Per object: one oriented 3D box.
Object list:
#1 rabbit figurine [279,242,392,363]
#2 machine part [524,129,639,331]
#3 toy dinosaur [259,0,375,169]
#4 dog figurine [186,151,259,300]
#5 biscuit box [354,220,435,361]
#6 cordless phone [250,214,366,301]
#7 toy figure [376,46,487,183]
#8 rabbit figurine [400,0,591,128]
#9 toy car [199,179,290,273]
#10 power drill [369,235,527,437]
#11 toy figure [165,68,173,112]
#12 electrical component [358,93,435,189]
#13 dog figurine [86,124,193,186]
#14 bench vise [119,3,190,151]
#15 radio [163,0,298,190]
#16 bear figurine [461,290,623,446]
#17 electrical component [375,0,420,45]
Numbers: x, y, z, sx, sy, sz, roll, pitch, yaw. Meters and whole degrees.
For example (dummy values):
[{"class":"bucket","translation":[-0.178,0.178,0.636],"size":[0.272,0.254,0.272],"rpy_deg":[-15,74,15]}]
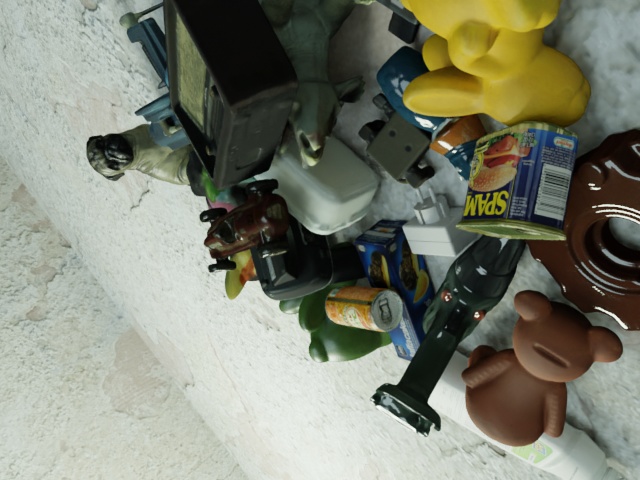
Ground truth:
[{"class":"rabbit figurine","translation":[0.019,0.088,0.816],"size":[0.121,0.159,0.170],"rpy_deg":[23,124,56]},{"class":"machine part","translation":[0.263,-0.001,0.455],"size":[0.180,0.056,0.179],"rpy_deg":[35,147,28]},{"class":"toy dinosaur","translation":[-0.071,-0.268,0.592],"size":[0.405,0.131,0.192],"rpy_deg":[55,150,10]},{"class":"dog figurine","translation":[-0.120,-0.022,0.809],"size":[0.191,0.109,0.219],"rpy_deg":[38,-138,-82]},{"class":"biscuit box","translation":[0.115,0.074,0.730],"size":[0.063,0.059,0.202],"rpy_deg":[8,127,51]},{"class":"cordless phone","translation":[-0.002,-0.003,0.731],"size":[0.089,0.184,0.146],"rpy_deg":[-37,64,54]},{"class":"toy figure","translation":[0.120,-0.120,0.528],"size":[0.058,0.064,0.154],"rpy_deg":[-42,90,22]},{"class":"rabbit figurine","translation":[0.139,-0.147,0.418],"size":[0.162,0.122,0.173],"rpy_deg":[-13,133,44]},{"class":"toy car","translation":[-0.104,-0.011,0.672],"size":[0.202,0.053,0.089],"rpy_deg":[-17,84,52]},{"class":"power drill","translation":[0.137,0.100,0.586],"size":[0.086,0.207,0.231],"rpy_deg":[25,155,9]},{"class":"toy figure","translation":[-0.154,-0.247,0.690],"size":[0.089,0.082,0.180],"rpy_deg":[-145,68,-77]},{"class":"electrical component","translation":[0.088,-0.106,0.605],"size":[0.102,0.045,0.078],"rpy_deg":[41,119,15]},{"class":"dog figurine","translation":[-0.311,-0.137,0.974],"size":[0.121,0.190,0.172],"rpy_deg":[13,133,48]},{"class":"bench vise","translation":[-0.216,-0.235,0.818],"size":[0.224,0.129,0.240],"rpy_deg":[0,125,51]},{"class":"radio","translation":[-0.097,-0.146,0.547],"size":[0.131,0.073,0.229],"rpy_deg":[62,163,6]},{"class":"bear figurine","translation":[0.234,0.129,0.589],"size":[0.120,0.132,0.195],"rpy_deg":[26,122,17]},{"class":"electrical component","translation":[0.077,-0.231,0.485],"size":[0.075,0.048,0.119],"rpy_deg":[44,147,17]}]
